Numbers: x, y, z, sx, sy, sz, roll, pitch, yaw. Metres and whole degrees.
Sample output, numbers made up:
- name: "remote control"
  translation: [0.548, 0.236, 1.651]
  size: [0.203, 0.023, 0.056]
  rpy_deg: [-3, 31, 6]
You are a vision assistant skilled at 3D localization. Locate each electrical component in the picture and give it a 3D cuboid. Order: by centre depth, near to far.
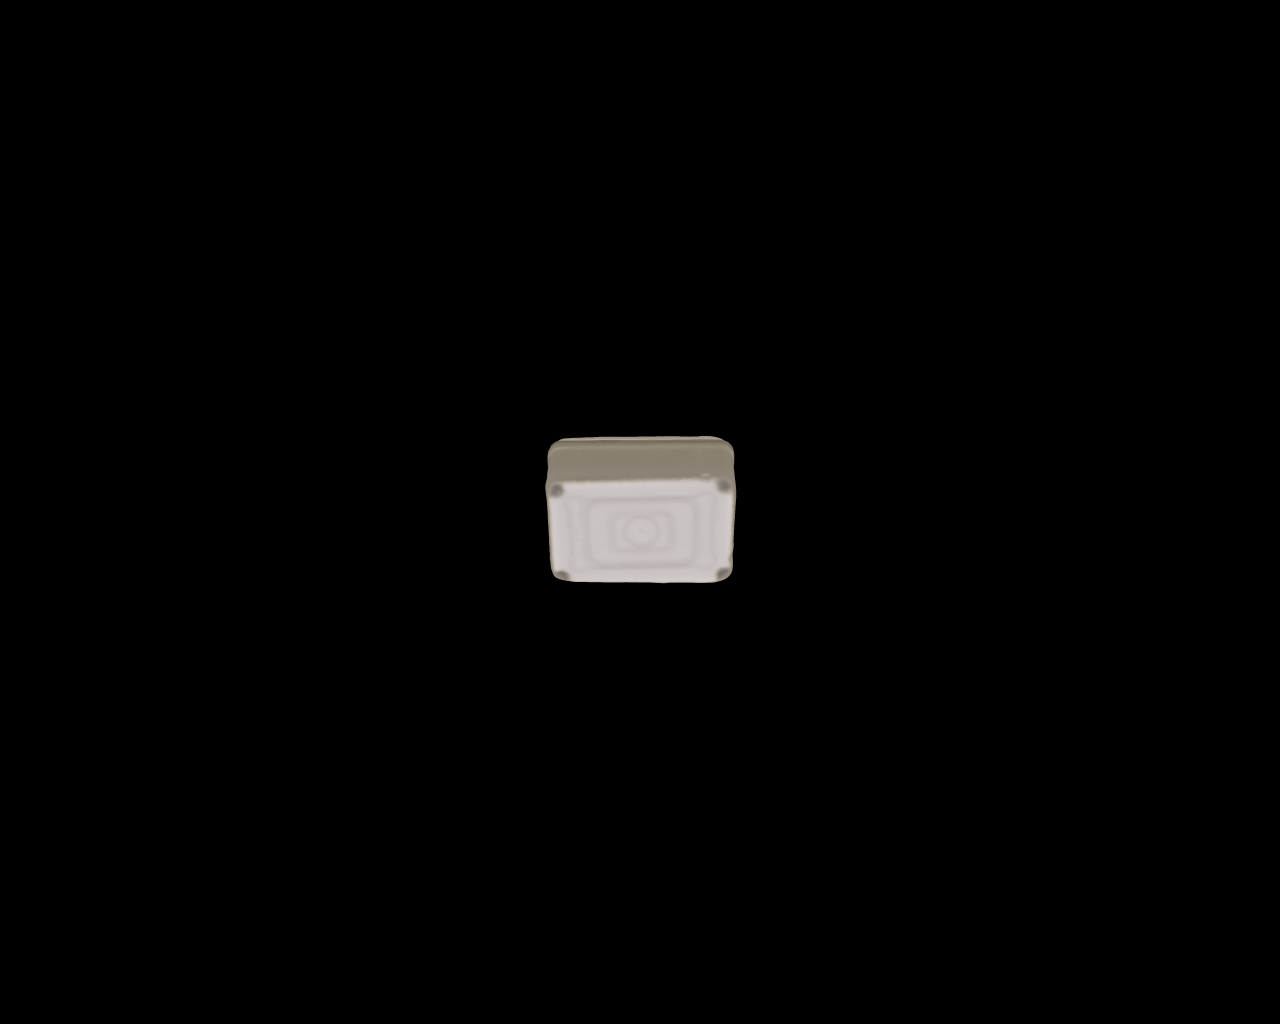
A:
- name: "electrical component"
  translation: [0.001, -0.003, 0.650]
  size: [0.113, 0.078, 0.057]
  rpy_deg: [0, 32, 0]
